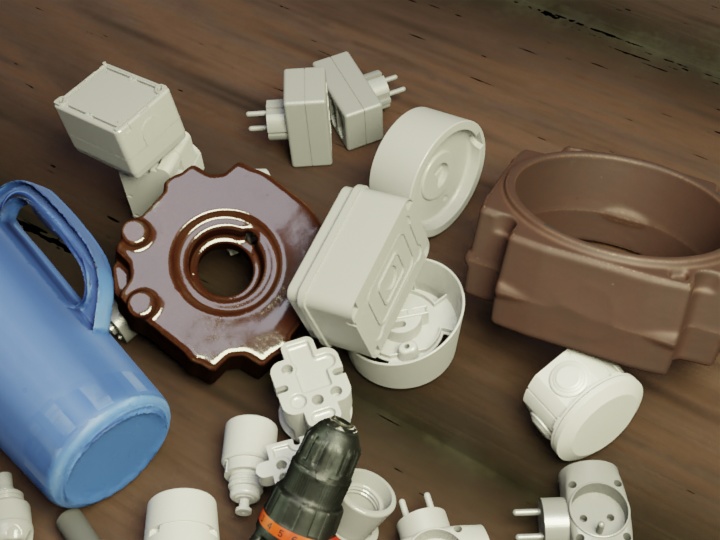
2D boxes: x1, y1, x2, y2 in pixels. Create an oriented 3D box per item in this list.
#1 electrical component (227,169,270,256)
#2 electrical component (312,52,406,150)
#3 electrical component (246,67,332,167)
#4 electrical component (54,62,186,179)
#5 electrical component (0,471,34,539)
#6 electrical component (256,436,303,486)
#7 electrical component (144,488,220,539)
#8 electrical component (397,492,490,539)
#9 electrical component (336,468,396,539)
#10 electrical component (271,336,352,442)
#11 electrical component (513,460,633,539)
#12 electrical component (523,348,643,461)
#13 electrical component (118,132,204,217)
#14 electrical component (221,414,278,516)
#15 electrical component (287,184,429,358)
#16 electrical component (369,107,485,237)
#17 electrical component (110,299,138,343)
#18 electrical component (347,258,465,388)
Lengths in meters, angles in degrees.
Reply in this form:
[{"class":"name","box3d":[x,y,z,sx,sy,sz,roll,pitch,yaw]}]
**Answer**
[{"class":"electrical component","box3d":[-0.100,-0.055,0.947,0.057,0.058,0.078,-21,54,-8]},{"class":"electrical component","box3d":[0.006,-0.168,1.032,0.076,0.047,0.083,-21,54,-12]},{"class":"electrical component","box3d":[-0.066,-0.139,0.991,0.076,0.083,0.047,-3,53,1]},{"class":"electrical component","box3d":[-0.201,-0.124,0.891,0.096,0.061,0.061,25,58,31]},{"class":"electrical component","box3d":[-0.261,0.177,0.793,0.035,0.035,0.061,-15,51,-8]},{"class":"electrical component","box3d":[-0.040,0.151,0.785,0.066,0.055,0.048,-14,53,-7]},{"class":"electrical component","box3d":[-0.127,0.188,0.765,0.055,0.055,0.047,-6,49,-1]},{"class":"electrical component","box3d":[0.049,0.193,0.755,0.077,0.044,0.079,-13,52,-7]},{"class":"electrical component","box3d":[-0.005,0.174,0.758,0.045,0.055,0.045,19,30,-11]},{"class":"electrical component","box3d":[-0.036,0.099,0.824,0.058,0.057,0.078,-17,54,-10]},{"class":"electrical component","box3d":[0.149,0.179,0.760,0.079,0.044,0.077,-2,52,1]},{"class":"electrical component","box3d":[0.166,0.098,0.800,0.080,0.080,0.051,-28,50,-17]},{"class":"electrical component","box3d":[-0.173,-0.082,0.950,0.050,0.089,0.055,12,55,12]},{"class":"electrical component","box3d":[-0.084,0.145,0.803,0.040,0.040,0.078,-1,53,3]},{"class":"electrical component","box3d":[0.000,0.000,0.825,0.057,0.078,0.113,15,63,26]},{"class":"electrical component","box3d":[0.053,-0.089,0.935,0.060,0.108,0.108,29,59,30]},{"class":"electrical component","box3d":[-0.183,0.029,0.898,0.065,0.044,0.044,-41,60,-19]},{"class":"electrical component","box3d":[0.034,0.043,0.859,0.099,0.064,0.099,-2,52,3]}]
